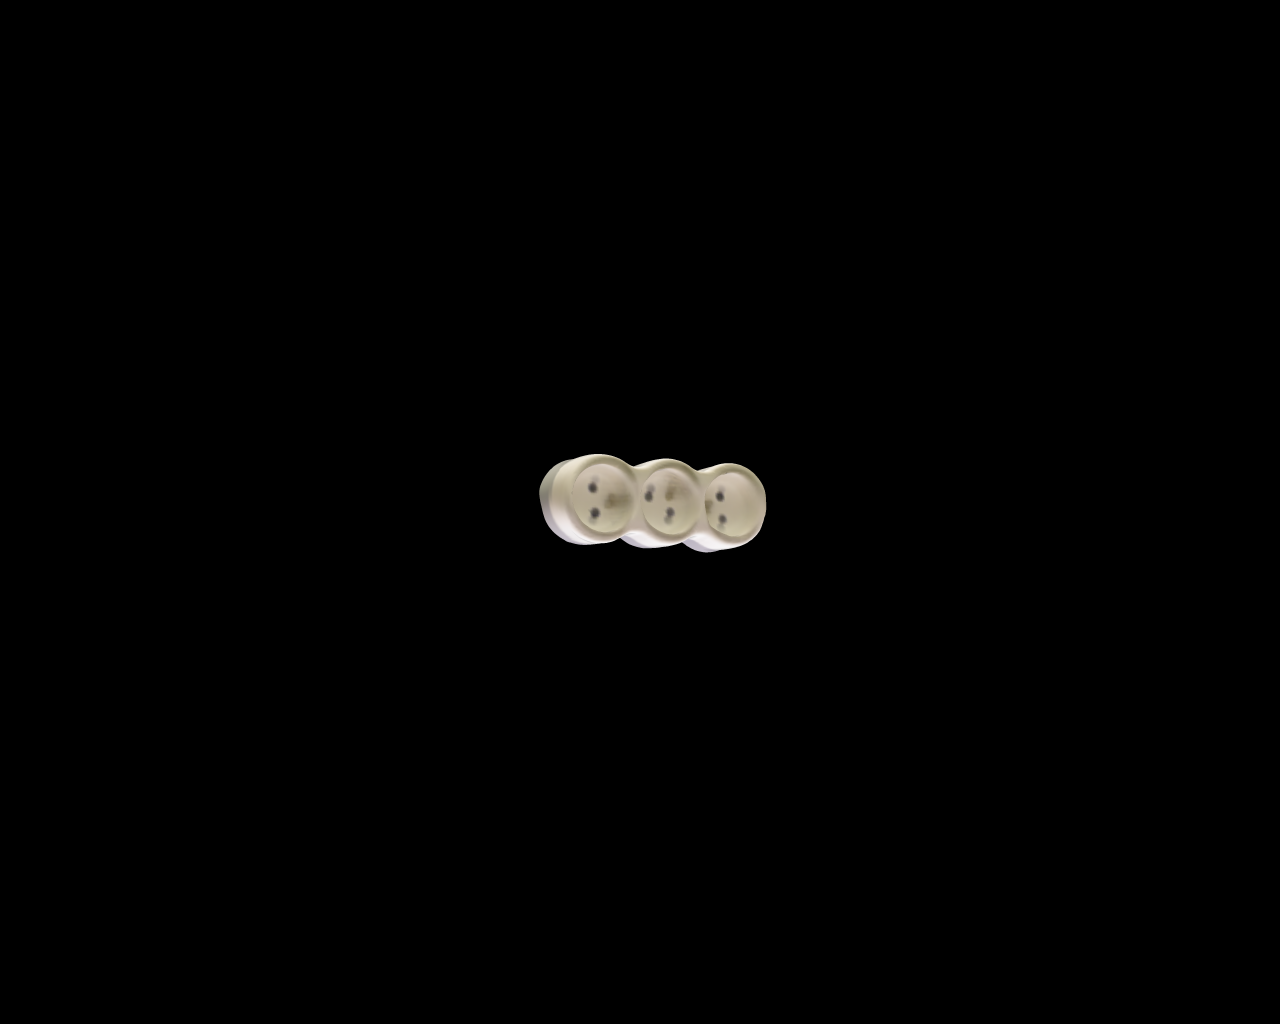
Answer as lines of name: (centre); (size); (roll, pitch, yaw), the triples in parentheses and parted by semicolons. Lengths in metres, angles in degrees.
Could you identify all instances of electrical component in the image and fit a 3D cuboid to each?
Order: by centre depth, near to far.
electrical component: (0.001, -0.003, 0.650); (0.138, 0.052, 0.073); (4, -7, -29)
